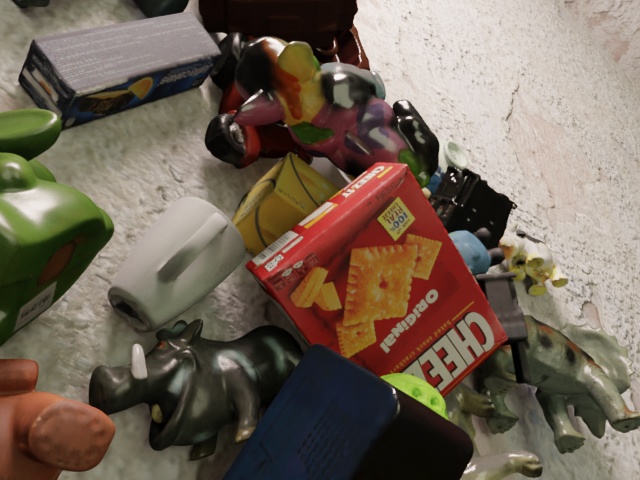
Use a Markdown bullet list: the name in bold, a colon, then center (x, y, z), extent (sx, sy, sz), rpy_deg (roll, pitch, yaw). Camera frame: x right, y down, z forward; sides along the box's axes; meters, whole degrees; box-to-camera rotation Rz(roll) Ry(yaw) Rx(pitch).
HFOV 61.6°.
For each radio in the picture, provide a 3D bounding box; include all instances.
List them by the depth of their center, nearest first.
- **radio**: center (-0.016, 0.187, 0.347), extent (0.073, 0.131, 0.229), rpy_deg (38, 82, -22)

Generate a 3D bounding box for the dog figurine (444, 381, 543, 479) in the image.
- **dog figurine**: center (0.090, 0.233, 0.521), extent (0.190, 0.121, 0.173), rpy_deg (-24, 49, -31)

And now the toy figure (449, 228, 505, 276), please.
- **toy figure**: center (0.148, 0.037, 0.674), extent (0.180, 0.089, 0.082), rpy_deg (-13, 40, -34)

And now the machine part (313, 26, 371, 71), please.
- **machine part**: center (-0.009, -0.285, 0.786), extent (0.179, 0.056, 0.179), rpy_deg (21, 52, -30)

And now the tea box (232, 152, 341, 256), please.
- **tea box**: center (-0.001, -0.002, 0.578), extent (0.169, 0.098, 0.068), rpy_deg (35, 44, -19)

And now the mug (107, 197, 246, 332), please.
- **mug**: center (-0.119, 0.023, 0.452), extent (0.080, 0.109, 0.107), rpy_deg (47, 55, -14)

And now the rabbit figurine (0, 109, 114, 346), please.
- **rabbit figurine**: center (-0.240, -0.036, 0.370), extent (0.170, 0.121, 0.159), rpy_deg (34, 40, -1)

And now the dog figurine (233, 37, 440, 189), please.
- **dog figurine**: center (0.015, -0.117, 0.529), extent (0.192, 0.108, 0.219), rpy_deg (50, 23, 17)

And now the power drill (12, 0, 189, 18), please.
- **power drill**: center (-0.262, -0.326, 0.570), extent (0.232, 0.086, 0.207), rpy_deg (53, 34, -7)

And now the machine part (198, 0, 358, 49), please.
- **machine part**: center (-0.057, -0.345, 0.691), extent (0.201, 0.087, 0.201), rpy_deg (-4, 61, -8)

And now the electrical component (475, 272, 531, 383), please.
- **electrical component**: center (0.200, 0.100, 0.603), extent (0.074, 0.048, 0.119), rpy_deg (66, 20, -75)

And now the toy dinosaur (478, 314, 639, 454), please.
- **toy dinosaur**: center (0.279, 0.161, 0.723), extent (0.405, 0.131, 0.192), rpy_deg (26, 31, -15)

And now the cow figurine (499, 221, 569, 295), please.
- **cow figurine**: center (0.338, 0.018, 0.900), extent (0.167, 0.068, 0.098), rpy_deg (31, 41, -29)

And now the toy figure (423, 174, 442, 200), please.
- **toy figure**: center (0.125, -0.095, 0.784), extent (0.154, 0.064, 0.058), rpy_deg (35, 86, -15)

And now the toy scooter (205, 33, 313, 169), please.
- **toy scooter**: center (-0.064, -0.152, 0.634), extent (0.135, 0.075, 0.184), rpy_deg (19, 56, -33)

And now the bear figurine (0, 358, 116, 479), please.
- **bear figurine**: center (-0.230, 0.097, 0.280), extent (0.195, 0.132, 0.120), rpy_deg (38, 68, -27)

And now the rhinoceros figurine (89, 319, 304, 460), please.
- **rhinoceros figurine**: center (-0.087, 0.114, 0.440), extent (0.190, 0.073, 0.112), rpy_deg (-4, 69, -44)

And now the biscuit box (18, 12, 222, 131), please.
- **biscuit box**: center (-0.190, -0.175, 0.543), extent (0.063, 0.059, 0.203), rpy_deg (52, 42, -2)

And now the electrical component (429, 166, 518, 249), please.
- **electrical component**: center (0.206, -0.021, 0.767), extent (0.115, 0.058, 0.134), rpy_deg (27, 88, -28)
